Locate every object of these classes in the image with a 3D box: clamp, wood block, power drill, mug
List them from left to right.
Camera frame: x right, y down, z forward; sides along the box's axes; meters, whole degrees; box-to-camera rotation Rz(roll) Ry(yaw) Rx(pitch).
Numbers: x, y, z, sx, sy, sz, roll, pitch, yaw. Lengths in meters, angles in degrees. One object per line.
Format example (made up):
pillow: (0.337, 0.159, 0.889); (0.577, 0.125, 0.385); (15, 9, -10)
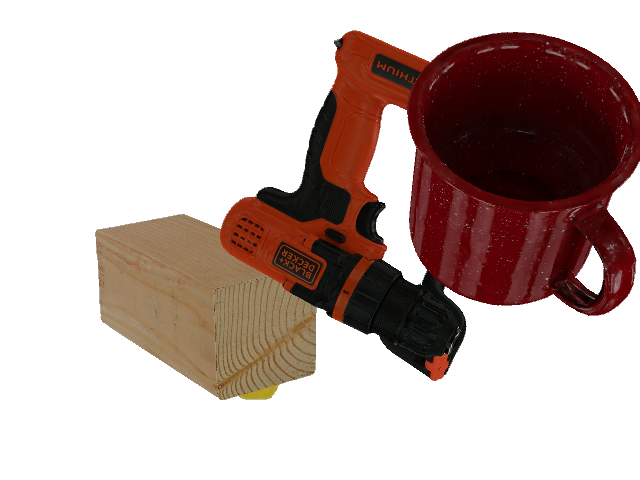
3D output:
wood block: (-0.098, 0.047, 0.874); (0.090, 0.090, 0.206); (-11, 19, -34)
power drill: (0.041, -0.033, 0.726); (0.184, 0.188, 0.057); (28, 10, 13)
clamp: (0.091, 0.054, 0.958); (0.120, 0.039, 0.171); (-15, 43, -14)
mug: (0.087, -0.018, 0.443); (0.093, 0.117, 0.081); (-29, -30, -18)

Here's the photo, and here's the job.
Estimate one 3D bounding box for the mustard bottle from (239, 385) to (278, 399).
mustard bottle: (-0.069, 0.080, 1.151); (0.058, 0.096, 0.191); (-1, 28, -3)
